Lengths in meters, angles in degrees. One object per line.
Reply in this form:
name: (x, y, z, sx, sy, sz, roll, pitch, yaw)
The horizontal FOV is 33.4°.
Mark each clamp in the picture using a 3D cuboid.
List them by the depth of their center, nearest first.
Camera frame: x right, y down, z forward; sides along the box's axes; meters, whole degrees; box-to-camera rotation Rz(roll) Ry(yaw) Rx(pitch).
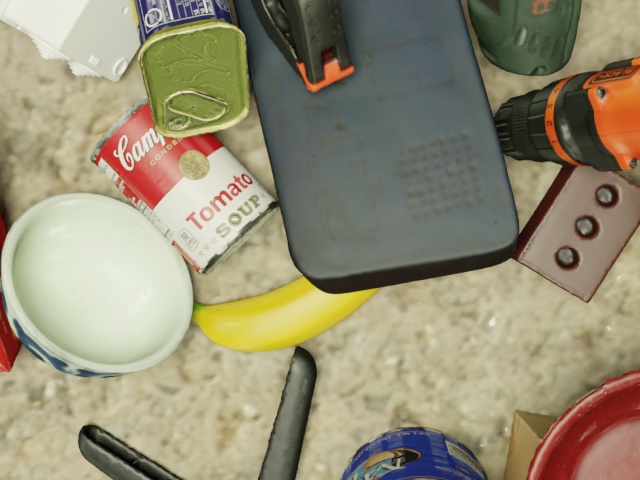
clamp: (-0.033, -0.164, 0.575, 0.039, 0.120, 0.171, -23, 107, -10)
clamp: (-0.040, 0.178, 0.680, 0.165, 0.036, 0.210, -28, 92, 12)

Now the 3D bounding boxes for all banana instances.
banana: (0.001, 0.019, 0.675, 0.198, 0.037, 0.069, -30, 89, 3)

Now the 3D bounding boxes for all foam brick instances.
foam brick: (0.160, -0.008, 0.659, 0.053, 0.051, 0.078, 31, 93, 1)

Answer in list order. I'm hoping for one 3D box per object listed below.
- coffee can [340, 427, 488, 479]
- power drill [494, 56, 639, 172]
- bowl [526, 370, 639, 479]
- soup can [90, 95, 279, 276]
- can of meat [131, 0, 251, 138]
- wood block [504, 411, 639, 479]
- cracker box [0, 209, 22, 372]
coffee can: (0.058, 0.174, 0.626, 0.103, 0.140, 0.103, 0, 92, 3)
power drill: (0.208, -0.101, 0.608, 0.187, 0.185, 0.057, -35, 107, -20)
bowl: (0.183, 0.143, 0.569, 0.162, 0.055, 0.162, 0, 92, 2)
soup can: (-0.083, -0.036, 0.663, 0.068, 0.068, 0.102, -43, 90, 3)
can of meat: (-0.077, -0.120, 0.603, 0.057, 0.102, 0.084, -13, 66, -7)
wood block: (0.151, 0.220, 0.647, 0.090, 0.091, 0.206, 10, 92, 2)
cracker box: (-0.302, 0.011, 0.640, 0.214, 0.072, 0.164, -6, 123, 4)
